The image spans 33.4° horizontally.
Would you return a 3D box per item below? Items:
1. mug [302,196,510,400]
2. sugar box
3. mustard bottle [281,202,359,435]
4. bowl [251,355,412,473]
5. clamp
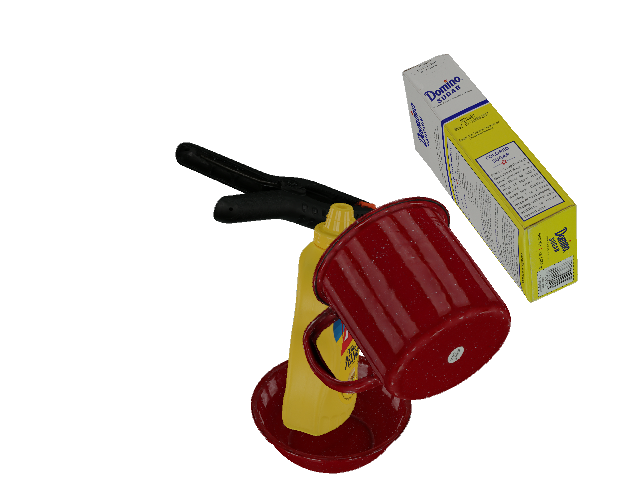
[{"bbox_3d":[0.044,0.043,0.608,0.117,0.081,0.093,-33,-33,0],"label":"mug"},{"bbox_3d":[0.121,-0.048,0.772,0.048,0.176,0.093,-24,-38,-5],"label":"sugar box"},{"bbox_3d":[0.008,0.061,0.900,0.058,0.192,0.096,13,22,19],"label":"mustard bottle"},{"bbox_3d":[0.011,0.184,1.083,0.162,0.055,0.162,-1,33,0],"label":"bowl"},{"bbox_3d":[-0.036,-0.039,1.068,0.209,0.036,0.165,14,20,-20],"label":"clamp"}]
